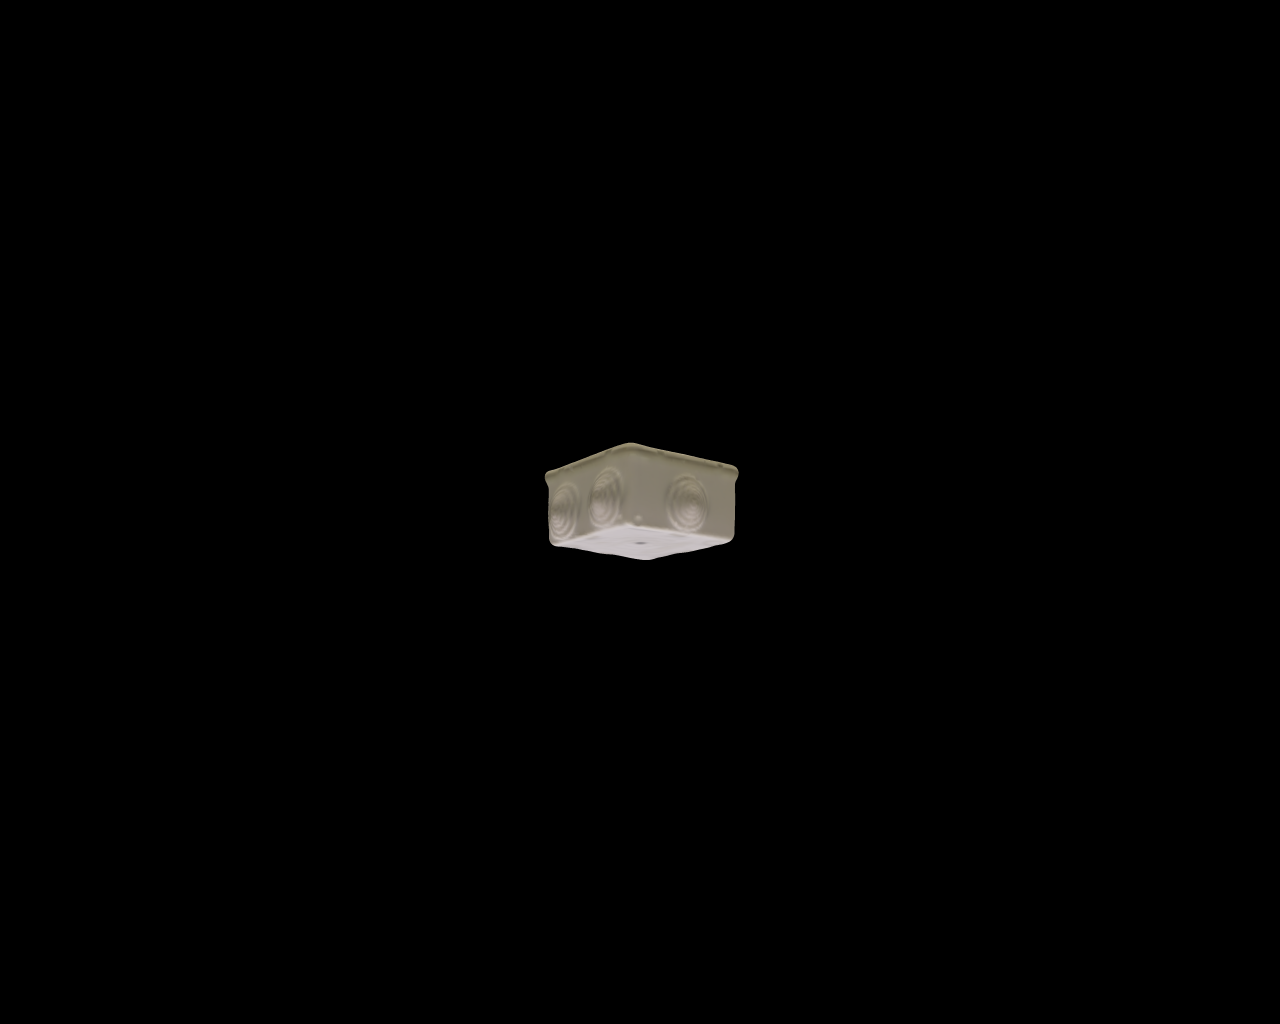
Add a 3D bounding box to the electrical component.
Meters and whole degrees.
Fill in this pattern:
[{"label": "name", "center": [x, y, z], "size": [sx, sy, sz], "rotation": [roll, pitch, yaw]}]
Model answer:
[{"label": "electrical component", "center": [0.001, -0.003, 0.650], "size": [0.100, 0.048, 0.099], "rotation": [11, -17, -38]}]
